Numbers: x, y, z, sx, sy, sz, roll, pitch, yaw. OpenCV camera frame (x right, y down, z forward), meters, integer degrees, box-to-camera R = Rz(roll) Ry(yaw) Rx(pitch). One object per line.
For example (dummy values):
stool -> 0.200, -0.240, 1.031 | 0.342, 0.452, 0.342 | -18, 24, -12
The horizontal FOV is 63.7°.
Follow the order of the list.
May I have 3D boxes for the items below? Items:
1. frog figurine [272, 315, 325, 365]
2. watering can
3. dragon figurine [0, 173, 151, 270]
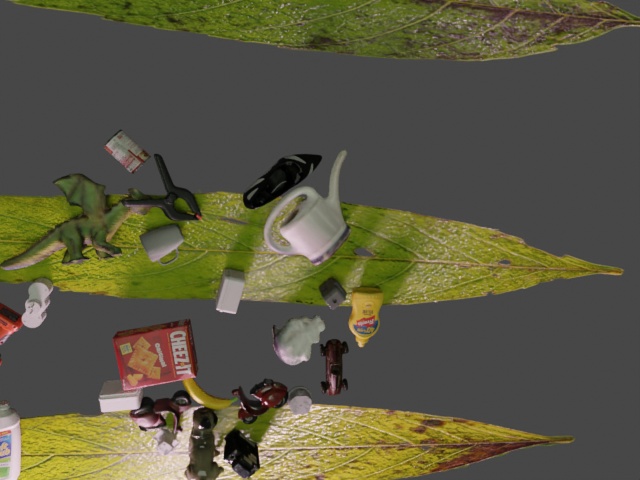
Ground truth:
frog figurine -> -0.058, 0.300, 1.560 | 0.159, 0.123, 0.137 | -19, 90, 8
watering can -> 0.004, -0.074, 1.471 | 0.347, 0.105, 0.222 | -43, 109, 4
dragon figurine -> -0.652, -0.056, 1.383 | 0.411, 0.122, 0.243 | -6, 90, -10
